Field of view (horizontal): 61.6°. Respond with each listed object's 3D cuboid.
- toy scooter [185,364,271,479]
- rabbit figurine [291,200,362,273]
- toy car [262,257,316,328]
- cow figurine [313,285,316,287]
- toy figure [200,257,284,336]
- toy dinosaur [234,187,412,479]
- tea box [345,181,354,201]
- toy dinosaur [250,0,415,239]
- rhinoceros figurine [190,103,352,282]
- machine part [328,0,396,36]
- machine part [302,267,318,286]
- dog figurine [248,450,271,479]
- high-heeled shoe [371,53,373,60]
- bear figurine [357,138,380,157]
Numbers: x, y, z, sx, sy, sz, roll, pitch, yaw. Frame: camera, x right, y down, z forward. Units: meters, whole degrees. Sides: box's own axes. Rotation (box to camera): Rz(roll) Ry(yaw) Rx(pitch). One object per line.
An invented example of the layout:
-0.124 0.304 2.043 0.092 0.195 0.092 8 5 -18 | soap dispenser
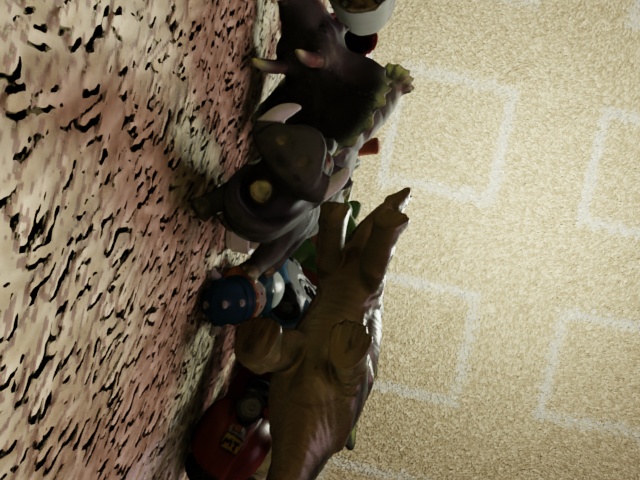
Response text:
-0.071 0.172 0.564 0.135 0.075 0.184 -58 179 6 | toy scooter
-0.002 -0.003 0.871 0.170 0.121 0.159 128 -20 -78 | rabbit figurine
-0.042 0.100 0.673 0.103 0.161 0.109 -35 -159 12 | toy car
-0.049 0.093 0.809 0.068 0.098 0.167 -69 159 4 | cow figurine
-0.071 0.049 0.518 0.064 0.058 0.154 63 7 0 | toy figure
0.003 0.127 0.496 0.471 0.105 0.198 -60 154 -33 | toy dinosaur
0.006 -0.042 1.066 0.068 0.098 0.169 -74 175 -46 | tea box
-0.015 -0.076 0.583 0.192 0.131 0.404 -51 167 -41 | toy dinosaur
-0.028 -0.029 0.392 0.112 0.073 0.190 -36 175 -7 | rhinoceros figurine
0.045 -0.269 0.575 0.243 0.079 0.079 -65 166 -74 | machine part
-0.004 0.141 1.060 0.201 0.087 0.201 133 -38 -61 | machine part
-0.052 0.317 0.813 0.121 0.173 0.190 -53 150 -55 | dog figurine
0.055 -0.369 0.957 0.248 0.086 0.145 103 -4 -76 | high-heeled shoe
0.044 -0.198 0.984 0.196 0.132 0.120 -81 154 -83 | bear figurine
